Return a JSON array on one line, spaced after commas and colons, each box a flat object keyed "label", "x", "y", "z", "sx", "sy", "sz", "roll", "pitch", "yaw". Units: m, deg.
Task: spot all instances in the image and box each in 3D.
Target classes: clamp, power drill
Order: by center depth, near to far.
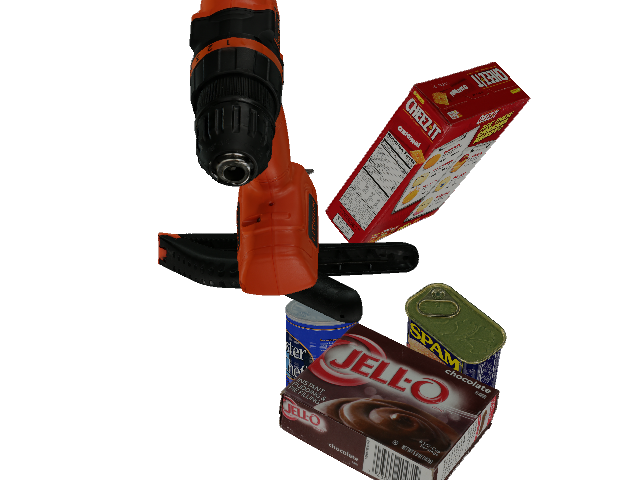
[{"label": "power drill", "x": -0.038, "y": -0.053, "z": 0.653, "sx": 0.057, "sy": 0.184, "sz": 0.187, "roll": -4, "pitch": -44, "yaw": 4}, {"label": "clamp", "x": -0.037, "y": 0.022, "z": 0.841, "sx": 0.210, "sy": 0.036, "sz": 0.164, "roll": 6, "pitch": 14, "yaw": 13}]

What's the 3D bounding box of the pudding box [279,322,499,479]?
[{"label": "pudding box", "x": 0.044, "y": 0.108, "z": 0.683, "sx": 0.114, "sy": 0.039, "sz": 0.089, "roll": 26, "pitch": 40, "yaw": 24}]

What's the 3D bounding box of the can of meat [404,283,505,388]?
[{"label": "can of meat", "x": 0.130, "y": 0.106, "z": 1.053, "sx": 0.057, "sy": 0.084, "sz": 0.102, "roll": -33, "pitch": 54, "yaw": -25}]

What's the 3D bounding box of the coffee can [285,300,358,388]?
[{"label": "coffee can", "x": 0.002, "y": 0.159, "z": 1.487, "sx": 0.103, "sy": 0.140, "sz": 0.103, "roll": 1, "pitch": 17, "yaw": 0}]

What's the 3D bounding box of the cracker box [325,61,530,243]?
[{"label": "cracker box", "x": 0.119, "y": -0.098, "z": 1.227, "sx": 0.163, "sy": 0.072, "sz": 0.214, "roll": -23, "pitch": -23, "yaw": -45}]
